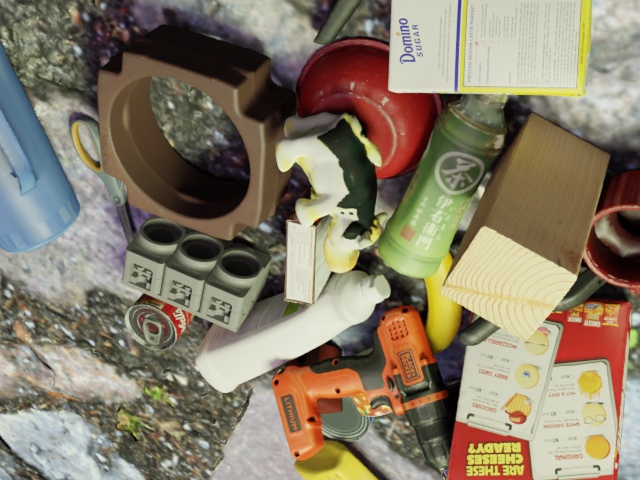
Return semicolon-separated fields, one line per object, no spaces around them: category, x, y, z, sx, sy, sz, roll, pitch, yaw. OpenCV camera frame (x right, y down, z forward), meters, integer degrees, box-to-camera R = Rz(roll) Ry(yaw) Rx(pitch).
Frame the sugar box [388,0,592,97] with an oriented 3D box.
sugar box;0.152;-0.177;0.962;0.176;0.048;0.093;5;96;19

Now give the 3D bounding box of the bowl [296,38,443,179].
bowl;0.041;-0.119;1.078;0.162;0.055;0.162;12;127;16

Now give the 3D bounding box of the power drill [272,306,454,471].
power drill;0.051;0.184;1.185;0.188;0.057;0.184;-20;77;16

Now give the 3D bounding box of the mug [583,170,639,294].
mug;0.303;-0.004;1.020;0.093;0.081;0.117;-1;123;25

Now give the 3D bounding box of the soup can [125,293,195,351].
soup can;-0.182;0.076;1.288;0.068;0.102;0.068;12;127;16

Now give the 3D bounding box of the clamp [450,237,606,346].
clamp;0.213;0.049;1.089;0.172;0.120;0.039;-4;160;25

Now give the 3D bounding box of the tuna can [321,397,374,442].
tuna can;0.027;0.209;1.331;0.086;0.033;0.086;13;128;17

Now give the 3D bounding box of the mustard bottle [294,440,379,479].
mustard bottle;0.058;0.335;1.379;0.096;0.058;0.191;-9;131;50

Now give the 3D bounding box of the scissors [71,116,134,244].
scissors;-0.228;-0.060;1.269;0.096;0.016;0.201;-10;118;30

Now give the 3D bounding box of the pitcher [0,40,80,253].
pitcher;-0.372;-0.105;1.226;0.145;0.149;0.243;-13;121;18

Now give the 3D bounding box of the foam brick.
foam brick;-0.008;0.167;1.281;0.053;0.078;0.051;-15;155;32

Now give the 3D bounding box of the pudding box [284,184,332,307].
pudding box;-0.008;0.001;1.163;0.039;0.090;0.113;12;128;16

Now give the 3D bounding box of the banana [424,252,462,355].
banana;0.124;0.060;1.178;0.070;0.037;0.198;11;127;17

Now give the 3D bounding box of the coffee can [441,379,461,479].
coffee can;0.184;0.246;1.240;0.103;0.102;0.140;-7;119;29

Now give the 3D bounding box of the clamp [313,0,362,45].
clamp;0.040;-0.281;0.971;0.210;0.036;0.164;-18;120;33

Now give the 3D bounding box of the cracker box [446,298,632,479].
cracker box;0.228;0.165;1.098;0.164;0.213;0.072;3;161;22

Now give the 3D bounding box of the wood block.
wood block;0.193;-0.018;0.981;0.091;0.205;0.090;29;131;2

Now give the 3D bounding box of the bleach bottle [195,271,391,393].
bleach bottle;-0.027;0.097;1.231;0.251;0.102;0.068;-24;116;36
